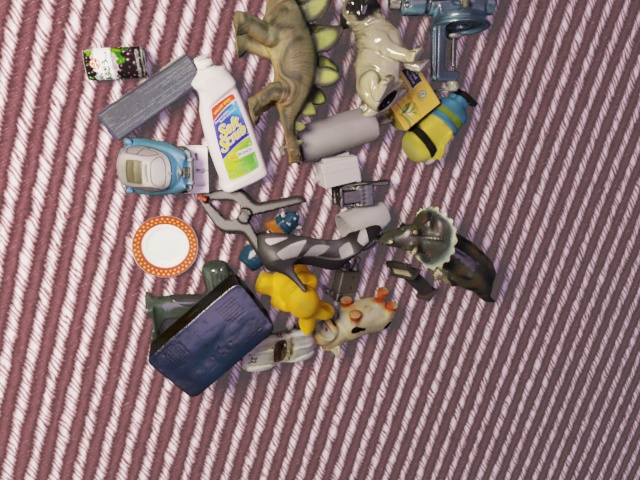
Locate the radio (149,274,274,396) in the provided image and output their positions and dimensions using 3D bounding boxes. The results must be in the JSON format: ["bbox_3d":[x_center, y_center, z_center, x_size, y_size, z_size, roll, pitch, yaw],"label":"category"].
[{"bbox_3d":[-0.211,0.190,1.064,0.229,0.073,0.131,-40,108,-1],"label":"radio"}]

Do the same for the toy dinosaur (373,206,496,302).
[{"bbox_3d":[0.308,0.048,1.184,0.404,0.192,0.131,33,96,-19],"label":"toy dinosaur"}]

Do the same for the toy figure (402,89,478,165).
[{"bbox_3d":[0.251,-0.244,1.152,0.089,0.082,0.180,36,98,-9],"label":"toy figure"}]

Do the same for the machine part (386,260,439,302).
[{"bbox_3d":[0.214,0.090,1.237,0.138,0.084,0.039,41,65,-29],"label":"machine part"}]

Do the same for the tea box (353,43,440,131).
[{"bbox_3d":[0.158,-0.322,1.111,0.098,0.068,0.169,-40,109,-1],"label":"tea box"}]

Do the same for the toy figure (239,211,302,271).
[{"bbox_3d":[-0.105,-0.004,1.129,0.154,0.058,0.064,-47,147,-4],"label":"toy figure"}]

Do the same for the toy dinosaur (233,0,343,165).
[{"bbox_3d":[-0.062,-0.378,1.014,0.199,0.105,0.470,-9,97,-11],"label":"toy dinosaur"}]

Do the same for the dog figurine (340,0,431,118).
[{"bbox_3d":[0.087,-0.350,1.015,0.191,0.121,0.172,45,94,15],"label":"dog figurine"}]

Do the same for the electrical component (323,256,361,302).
[{"bbox_3d":[0.049,0.085,1.205,0.078,0.045,0.102,-7,111,-43],"label":"electrical component"}]

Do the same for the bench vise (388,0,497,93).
[{"bbox_3d":[0.246,-0.421,1.081,0.224,0.129,0.240,-4,98,-16],"label":"bench vise"}]

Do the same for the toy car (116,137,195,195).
[{"bbox_3d":[-0.316,-0.128,0.990,0.162,0.103,0.109,12,108,20],"label":"toy car"}]

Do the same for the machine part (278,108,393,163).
[{"bbox_3d":[0.032,-0.217,1.101,0.243,0.079,0.079,-19,108,-8],"label":"machine part"}]

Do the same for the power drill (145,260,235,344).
[{"bbox_3d":[-0.253,0.164,1.123,0.207,0.086,0.231,-8,109,-8],"label":"power drill"}]

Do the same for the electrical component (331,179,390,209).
[{"bbox_3d":[0.089,-0.101,1.149,0.119,0.075,0.047,-8,106,-16],"label":"electrical component"}]

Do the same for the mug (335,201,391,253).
[{"bbox_3d":[0.103,-0.030,1.169,0.107,0.081,0.109,-30,110,-13],"label":"mug"}]

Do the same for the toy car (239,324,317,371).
[{"bbox_3d":[-0.085,0.235,1.175,0.201,0.056,0.073,-5,106,-37],"label":"toy car"}]

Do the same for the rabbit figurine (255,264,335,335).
[{"bbox_3d":[-0.048,0.121,1.118,0.122,0.173,0.162,-35,106,-8],"label":"rabbit figurine"}]

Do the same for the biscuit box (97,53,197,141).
[{"bbox_3d":[-0.316,-0.266,1.003,0.203,0.059,0.062,-36,111,-4],"label":"biscuit box"}]

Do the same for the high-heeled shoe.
[{"bbox_3d":[-0.002,-0.003,1.072,0.249,0.086,0.145,-35,86,-25],"label":"high-heeled shoe"}]

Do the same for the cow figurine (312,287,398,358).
[{"bbox_3d":[0.072,0.189,1.209,0.195,0.086,0.127,-14,133,-23],"label":"cow figurine"}]
